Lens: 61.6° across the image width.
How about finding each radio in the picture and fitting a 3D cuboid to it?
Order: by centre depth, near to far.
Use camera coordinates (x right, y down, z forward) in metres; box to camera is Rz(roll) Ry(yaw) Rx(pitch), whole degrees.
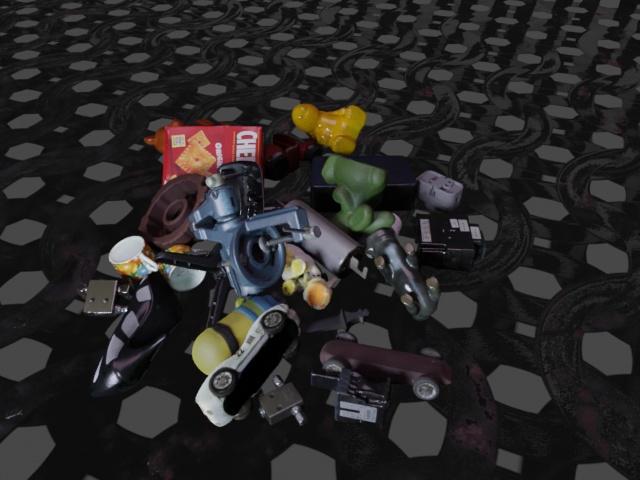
[{"bbox_3d":[0.091,-0.127,1.197,0.230,0.073,0.131,-1,39,-3],"label":"radio"}]

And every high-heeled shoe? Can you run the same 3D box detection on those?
[{"bbox_3d":[-0.309,0.151,0.890,0.145,0.086,0.249,-38,27,2],"label":"high-heeled shoe"}]

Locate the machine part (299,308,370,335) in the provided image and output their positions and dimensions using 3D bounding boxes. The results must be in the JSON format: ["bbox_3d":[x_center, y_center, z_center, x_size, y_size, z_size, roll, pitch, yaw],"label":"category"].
[{"bbox_3d":[0.012,0.139,0.884,0.139,0.084,0.039,-12,79,-2],"label":"machine part"}]

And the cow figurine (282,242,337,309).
[{"bbox_3d":[-0.024,0.069,0.960,0.098,0.068,0.168,20,18,-50],"label":"cow figurine"}]

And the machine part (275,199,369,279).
[{"bbox_3d":[-0.002,-0.003,1.022,0.243,0.079,0.079,37,52,24],"label":"machine part"}]

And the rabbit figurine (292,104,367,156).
[{"bbox_3d":[0.010,-0.289,1.325,0.173,0.121,0.162,17,10,-16],"label":"rabbit figurine"}]

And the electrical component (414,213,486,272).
[{"bbox_3d":[0.253,0.004,1.049,0.134,0.058,0.115,4,42,5],"label":"electrical component"}]

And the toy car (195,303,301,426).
[{"bbox_3d":[-0.098,0.180,0.793,0.056,0.073,0.202,13,50,39],"label":"toy car"}]

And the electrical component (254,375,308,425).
[{"bbox_3d":[-0.059,0.241,0.792,0.063,0.021,0.094,-22,43,-23],"label":"electrical component"}]

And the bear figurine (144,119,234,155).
[{"bbox_3d":[-0.322,-0.251,1.311,0.196,0.131,0.120,30,18,26],"label":"bear figurine"}]

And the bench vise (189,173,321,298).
[{"bbox_3d":[-0.102,-0.017,0.885,0.241,0.223,0.129,-11,-1,38],"label":"bench vise"}]

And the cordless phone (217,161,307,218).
[{"bbox_3d":[-0.114,-0.090,1.101,0.184,0.146,0.089,-4,7,-15],"label":"cordless phone"}]

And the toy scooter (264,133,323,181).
[{"bbox_3d":[-0.097,-0.209,1.292,0.184,0.075,0.135,-28,48,-33],"label":"toy scooter"}]

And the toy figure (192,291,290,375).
[{"bbox_3d":[-0.125,0.144,0.856,0.082,0.089,0.180,15,43,42],"label":"toy figure"}]

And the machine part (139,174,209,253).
[{"bbox_3d":[-0.274,-0.050,1.057,0.179,0.056,0.179,-19,51,25],"label":"machine part"}]

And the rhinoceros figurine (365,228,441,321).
[{"bbox_3d":[0.146,0.053,0.955,0.073,0.112,0.190,-35,59,2],"label":"rhinoceros figurine"}]

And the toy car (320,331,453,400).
[{"bbox_3d":[0.099,0.194,0.825,0.202,0.053,0.089,9,23,11],"label":"toy car"}]

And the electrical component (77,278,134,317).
[{"bbox_3d":[-0.376,0.099,0.952,0.102,0.045,0.078,-5,68,-1],"label":"electrical component"}]

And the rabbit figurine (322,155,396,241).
[{"bbox_3d":[0.077,-0.065,1.055,0.121,0.170,0.159,8,14,-38],"label":"rabbit figurine"}]

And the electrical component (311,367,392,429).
[{"bbox_3d":[0.041,0.223,0.774,0.119,0.074,0.048,11,41,7],"label":"electrical component"}]
